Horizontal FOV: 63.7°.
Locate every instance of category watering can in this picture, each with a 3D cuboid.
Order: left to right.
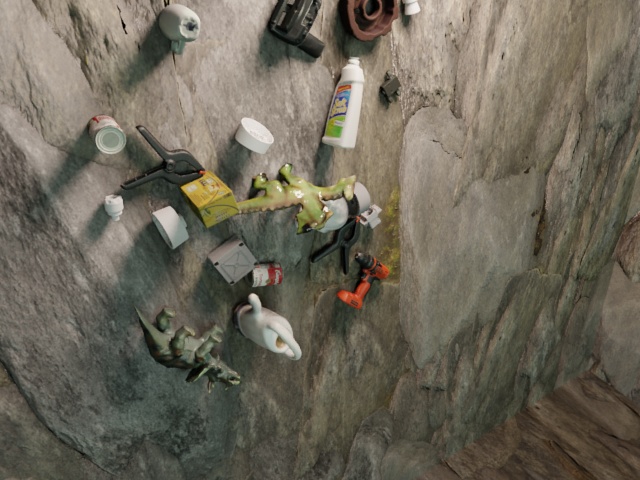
[{"bbox_3d":[-0.177,0.246,1.561,0.105,0.225,0.341,-50,132,-25],"label":"watering can"}]

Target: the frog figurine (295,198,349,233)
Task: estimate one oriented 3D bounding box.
[{"bbox_3d":[0.005,-0.079,1.577,0.161,0.124,0.134,-26,148,-33],"label":"frog figurine"}]

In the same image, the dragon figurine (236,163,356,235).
[{"bbox_3d":[-0.080,-0.097,1.435,0.414,0.246,0.119,-27,132,-21],"label":"dragon figurine"}]
